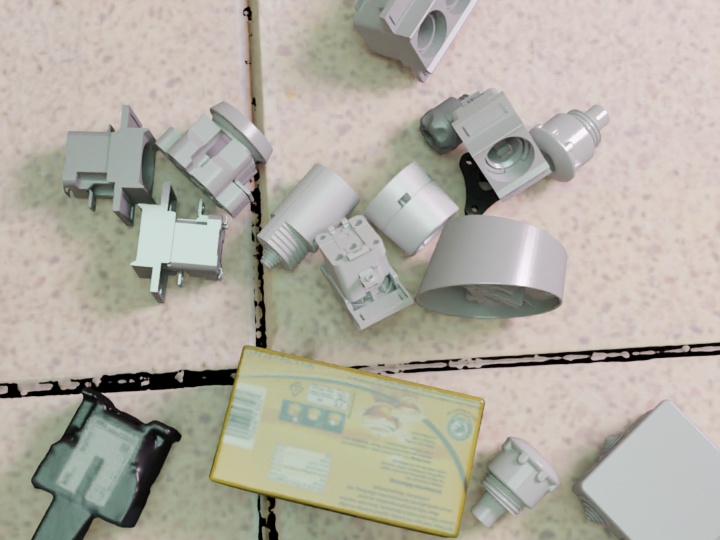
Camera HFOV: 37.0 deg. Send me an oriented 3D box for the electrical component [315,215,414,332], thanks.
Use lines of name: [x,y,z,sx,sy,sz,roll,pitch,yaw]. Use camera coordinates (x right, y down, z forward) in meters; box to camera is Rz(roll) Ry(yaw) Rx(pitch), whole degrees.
electrical component: [0.000,0.000,0.759,0.042,0.063,0.081,-27,38,-8]

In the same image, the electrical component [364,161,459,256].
electrical component: [0.038,-0.043,0.782,0.055,0.055,0.047,-44,84,-10]

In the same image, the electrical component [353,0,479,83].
electrical component: [0.053,-0.216,0.814,0.063,0.078,0.121,24,76,35]

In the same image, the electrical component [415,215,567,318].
electrical component: [0.094,0.005,0.749,0.099,0.099,0.064,15,70,3]

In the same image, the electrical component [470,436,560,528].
electrical component: [0.103,0.150,0.742,0.048,0.048,0.062,43,86,9]

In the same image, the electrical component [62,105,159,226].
electrical component: [-0.184,-0.077,0.793,0.064,0.042,0.081,2,76,2]

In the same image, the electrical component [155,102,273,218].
electrical component: [-0.102,-0.085,0.788,0.078,0.058,0.057,42,83,8]

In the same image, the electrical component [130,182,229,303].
electrical component: [-0.129,-0.018,0.780,0.064,0.042,0.081,5,77,-1]

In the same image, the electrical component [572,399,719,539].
electrical component: [0.207,0.151,0.740,0.100,0.048,0.099,-42,81,-10]

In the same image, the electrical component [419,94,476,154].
electrical component: [0.077,-0.116,0.809,0.061,0.035,0.035,-35,79,-11]

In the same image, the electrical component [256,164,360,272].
electrical component: [-0.043,-0.033,0.783,0.043,0.043,0.081,39,79,8]

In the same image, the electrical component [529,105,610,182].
electrical component: [0.159,-0.099,0.802,0.062,0.048,0.048,-39,80,-16]

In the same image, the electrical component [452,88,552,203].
electrical component: [0.098,-0.093,0.767,0.042,0.081,0.063,-32,39,8]
